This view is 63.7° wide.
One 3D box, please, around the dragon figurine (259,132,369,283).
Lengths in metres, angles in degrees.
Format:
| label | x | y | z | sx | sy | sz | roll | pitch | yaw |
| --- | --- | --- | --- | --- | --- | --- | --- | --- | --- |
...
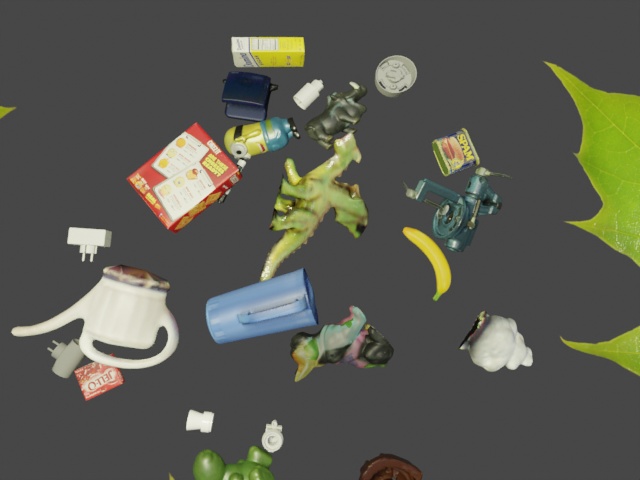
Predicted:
| label | x | y | z | sx | sy | sz | roll | pitch | yaw |
| --- | --- | --- | --- | --- | --- | --- | --- | --- | --- |
| dragon figurine | 0.004 | -0.063 | 1.245 | 0.242 | 0.123 | 0.408 | 11 | 96 | -10 |

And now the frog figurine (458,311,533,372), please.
| label | x | y | z | sx | sy | sz | roll | pitch | yaw |
| --- | --- | --- | --- | --- | --- | --- | --- | --- | --- |
| frog figurine | 0.434 | 0.255 | 1.224 | 0.160 | 0.120 | 0.140 | 33 | 63 | 11 |

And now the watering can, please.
| label | x | y | z | sx | sy | sz | roll | pitch | yaw |
| --- | --- | --- | --- | --- | --- | --- | --- | --- | --- |
| watering can | -0.483 | 0.163 | 1.161 | 0.347 | 0.103 | 0.226 | 16 | 82 | -13 |
